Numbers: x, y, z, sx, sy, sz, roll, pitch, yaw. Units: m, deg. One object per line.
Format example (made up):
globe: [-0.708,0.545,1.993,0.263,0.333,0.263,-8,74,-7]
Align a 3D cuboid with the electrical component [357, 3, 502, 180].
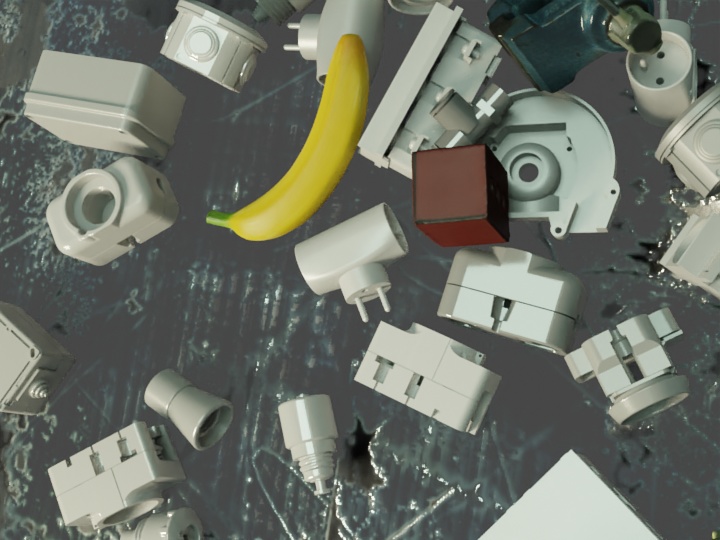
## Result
electrical component: [0.055,-0.130,0.817,0.063,0.078,0.121,29,89,0]

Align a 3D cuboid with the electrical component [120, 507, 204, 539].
electrical component: [-0.155,0.208,0.831,0.062,0.048,0.048,-8,76,24]

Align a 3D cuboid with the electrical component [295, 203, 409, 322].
electrical component: [0.000,0.000,0.820,0.077,0.044,0.079,-25,72,13]

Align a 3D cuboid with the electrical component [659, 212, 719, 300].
electrical component: [0.244,-0.004,0.723,0.064,0.081,0.042,36,92,0]

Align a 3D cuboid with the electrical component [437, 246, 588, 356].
electrical component: [0.111,0.019,0.772,0.095,0.054,0.059,15,84,21]

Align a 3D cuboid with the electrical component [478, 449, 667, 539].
electrical component: [0.124,0.205,0.723,0.150,0.062,0.089,-46,69,5]

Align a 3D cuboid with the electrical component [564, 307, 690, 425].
electrical component: [0.188,0.069,0.733,0.078,0.058,0.057,-28,68,12]

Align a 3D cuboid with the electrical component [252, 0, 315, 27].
electrical component: [-0.057,-0.235,0.890,0.081,0.043,0.043,-41,69,7]

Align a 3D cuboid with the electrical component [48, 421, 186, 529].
electrical component: [-0.190,0.165,0.848,0.089,0.050,0.055,-28,71,12]

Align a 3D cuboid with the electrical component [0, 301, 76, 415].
electrical component: [-0.285,0.076,0.894,0.096,0.061,0.061,37,92,22]

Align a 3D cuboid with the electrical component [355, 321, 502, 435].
electrical component: [0.052,0.075,0.783,0.089,0.050,0.055,24,87,22]

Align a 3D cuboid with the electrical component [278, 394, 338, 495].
electrical component: [-0.036,0.129,0.807,0.040,0.040,0.078,-17,74,15]

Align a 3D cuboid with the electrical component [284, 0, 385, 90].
electrical component: [-0.024,-0.188,0.869,0.079,0.043,0.077,6,81,20]

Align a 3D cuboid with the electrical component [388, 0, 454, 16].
electrical component: [0.048,-0.238,0.848,0.078,0.058,0.057,-5,74,19]

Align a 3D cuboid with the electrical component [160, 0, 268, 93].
electrical component: [-0.120,-0.184,0.883,0.080,0.080,0.051,28,94,22]

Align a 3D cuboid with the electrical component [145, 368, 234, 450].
electrical component: [-0.138,0.107,0.848,0.065,0.044,0.044,30,90,27]

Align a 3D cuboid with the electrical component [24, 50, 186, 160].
electrical component: [-0.215,-0.138,0.907,0.113,0.078,0.057,12,80,21]

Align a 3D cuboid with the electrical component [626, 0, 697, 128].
electrical component: [0.215,-0.150,0.759,0.044,0.077,0.079,1,78,19]

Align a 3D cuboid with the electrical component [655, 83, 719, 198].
electrical component: [0.247,-0.090,0.735,0.080,0.080,0.051,-42,74,7]

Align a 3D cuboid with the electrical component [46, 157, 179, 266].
electrical component: [-0.208,-0.049,0.895,0.095,0.059,0.053,-29,71,11]
